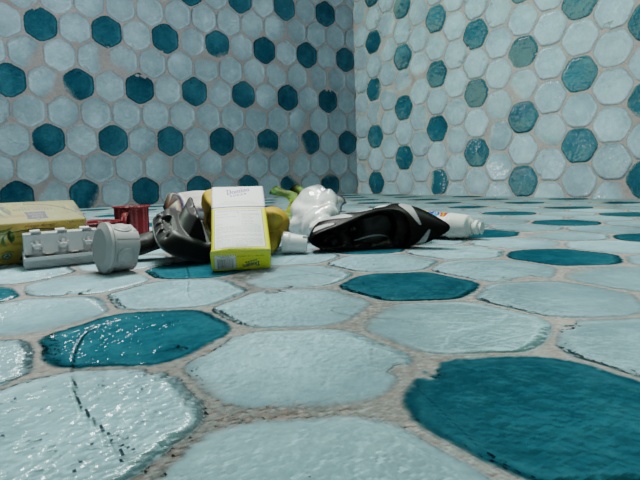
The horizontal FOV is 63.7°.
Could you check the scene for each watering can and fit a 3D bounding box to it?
[{"bbox_3d":[-0.439,-0.121,1.803,0.225,0.103,0.348,-7,9,-32],"label":"watering can"}]

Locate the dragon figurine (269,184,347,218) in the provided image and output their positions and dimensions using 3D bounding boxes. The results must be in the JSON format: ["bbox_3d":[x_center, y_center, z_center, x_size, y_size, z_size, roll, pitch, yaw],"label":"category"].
[{"bbox_3d":[0.005,-0.075,1.489,0.412,0.120,0.245,-10,28,-42],"label":"dragon figurine"}]

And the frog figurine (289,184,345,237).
[{"bbox_3d":[-0.015,-0.053,1.144,0.136,0.122,0.161,-34,5,20],"label":"frog figurine"}]
